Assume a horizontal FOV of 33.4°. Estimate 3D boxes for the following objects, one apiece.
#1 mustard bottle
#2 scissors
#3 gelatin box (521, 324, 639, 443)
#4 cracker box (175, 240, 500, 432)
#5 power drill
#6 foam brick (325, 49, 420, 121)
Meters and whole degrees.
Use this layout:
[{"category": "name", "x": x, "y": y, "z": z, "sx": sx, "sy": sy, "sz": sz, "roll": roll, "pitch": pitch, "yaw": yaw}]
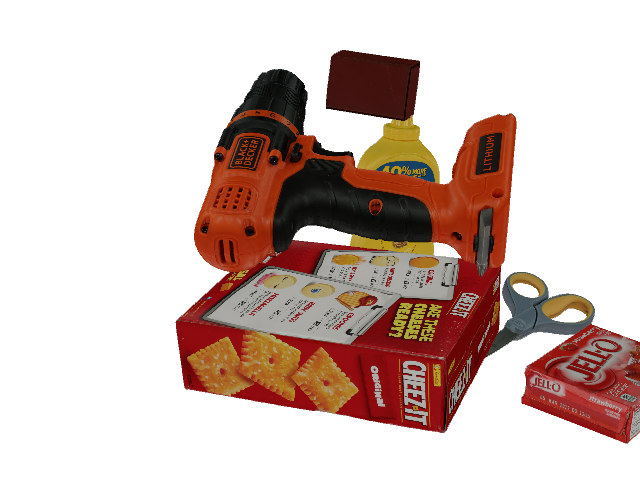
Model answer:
[{"category": "mustard bottle", "x": 0.087, "y": -0.056, "z": 1.214, "sx": 0.096, "sy": 0.192, "sz": 0.058, "roll": -1, "pitch": 17, "yaw": -14}, {"category": "scissors", "x": 0.167, "y": 0.067, "z": 0.962, "sx": 0.201, "sy": 0.016, "sz": 0.096, "roll": -8, "pitch": 37, "yaw": -38}, {"category": "gelatin box", "x": 0.183, "y": 0.089, "z": 0.681, "sx": 0.073, "sy": 0.030, "sz": 0.089, "roll": 20, "pitch": 27, "yaw": 37}, {"category": "cracker box", "x": 0.019, "y": 0.068, "z": 0.843, "sx": 0.214, "sy": 0.072, "sz": 0.164, "roll": 7, "pitch": 26, "yaw": 22}, {"category": "power drill", "x": 0.026, "y": -0.047, "z": 0.670, "sx": 0.188, "sy": 0.057, "sz": 0.184, "roll": 3, "pitch": 43, "yaw": 10}, {"category": "foam brick", "x": 0.049, "y": -0.145, "z": 0.996, "sx": 0.078, "sy": 0.051, "sz": 0.053, "roll": 11, "pitch": 18, "yaw": 13}]
